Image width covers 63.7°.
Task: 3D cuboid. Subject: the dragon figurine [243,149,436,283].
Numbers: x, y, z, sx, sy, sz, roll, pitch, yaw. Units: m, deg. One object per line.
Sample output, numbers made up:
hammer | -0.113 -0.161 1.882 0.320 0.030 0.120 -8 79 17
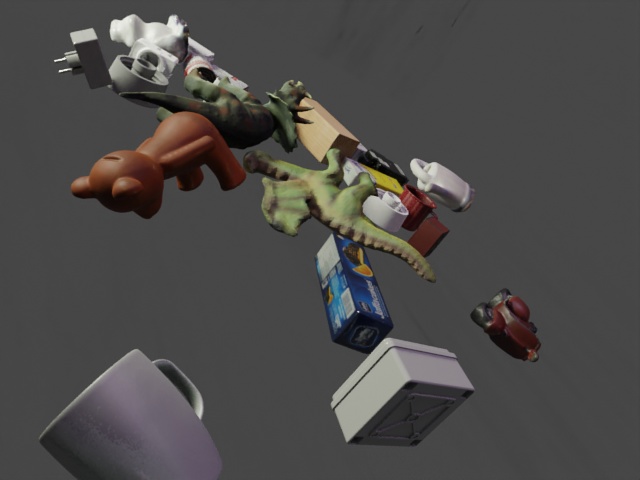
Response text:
dragon figurine | 0.003 -0.046 0.910 0.245 0.119 0.416 -15 50 -41

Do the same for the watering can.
watering can | 0.381 -0.161 1.607 0.223 0.102 0.354 31 22 -9

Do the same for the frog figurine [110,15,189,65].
frog figurine | -0.388 -0.454 1.178 0.160 0.120 0.140 -20 59 -21
